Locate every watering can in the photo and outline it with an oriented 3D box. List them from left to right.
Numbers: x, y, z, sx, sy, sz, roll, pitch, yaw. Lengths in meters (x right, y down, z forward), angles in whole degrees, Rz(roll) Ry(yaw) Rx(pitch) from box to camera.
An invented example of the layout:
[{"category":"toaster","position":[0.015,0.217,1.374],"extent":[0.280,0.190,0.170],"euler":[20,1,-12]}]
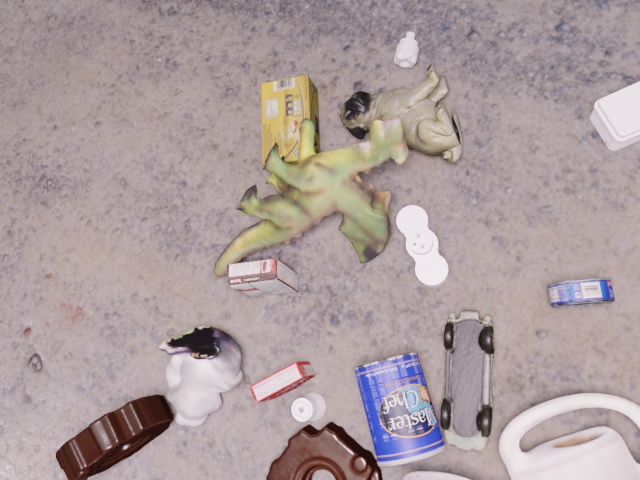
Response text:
[{"category":"watering can","position":[0.305,0.345,0.682],"extent":[0.347,0.103,0.227],"euler":[-23,71,3]}]

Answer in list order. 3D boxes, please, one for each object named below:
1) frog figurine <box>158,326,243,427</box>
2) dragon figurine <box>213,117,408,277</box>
[{"category":"frog figurine","position":[-0.197,0.235,0.878],"extent":[0.137,0.125,0.157],"euler":[-2,111,7]},{"category":"dragon figurine","position":[0.003,-0.043,0.860],"extent":[0.243,0.124,0.404],"euler":[32,113,1]}]
